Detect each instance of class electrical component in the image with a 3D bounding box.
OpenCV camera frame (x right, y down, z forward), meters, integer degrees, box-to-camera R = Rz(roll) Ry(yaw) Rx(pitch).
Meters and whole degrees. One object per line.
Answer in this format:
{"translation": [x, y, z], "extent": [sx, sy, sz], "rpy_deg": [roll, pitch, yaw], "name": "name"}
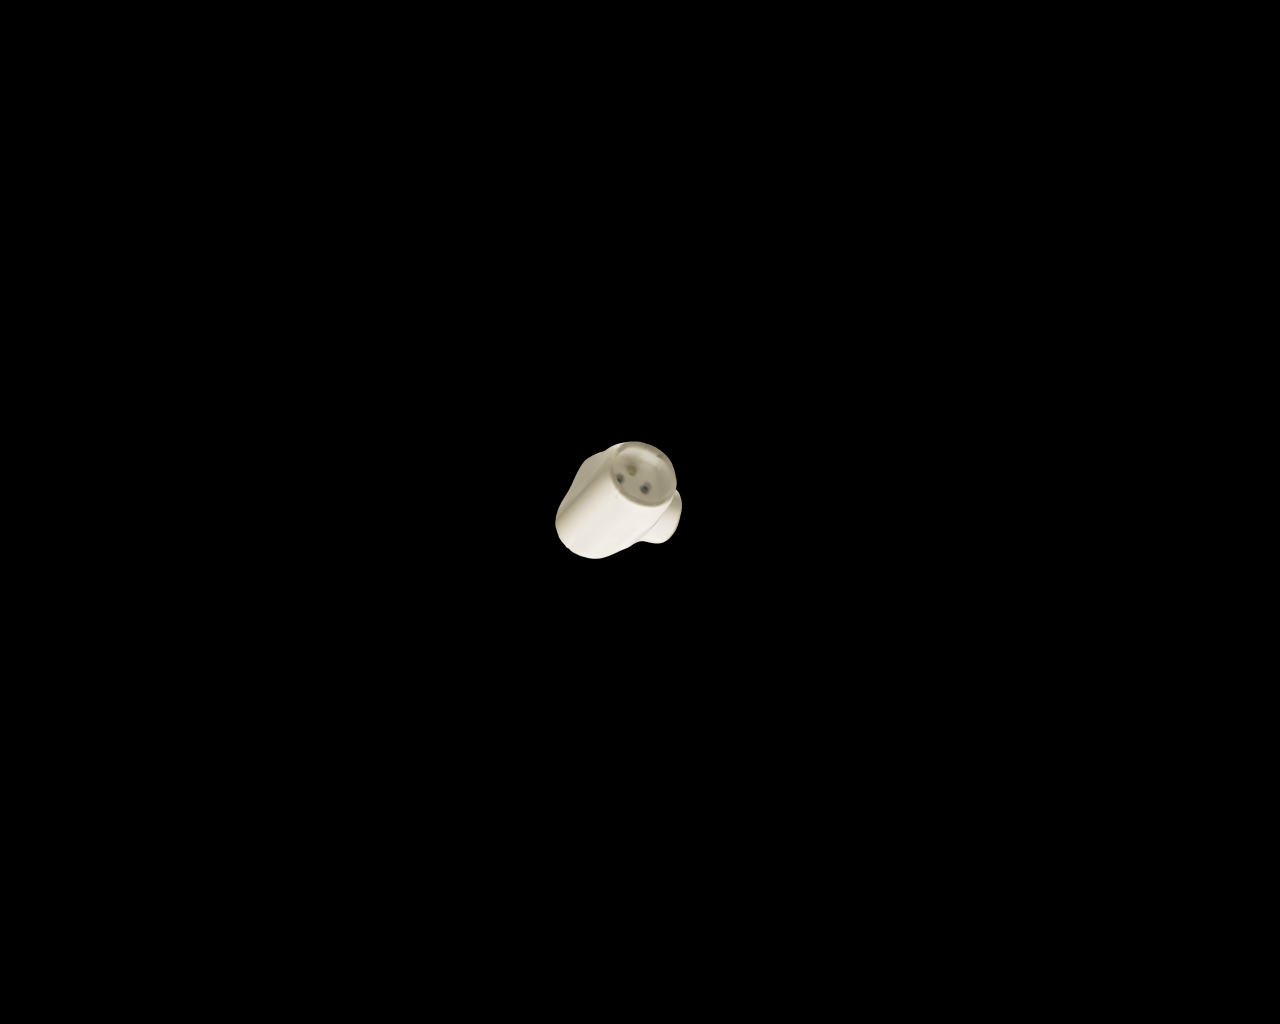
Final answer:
{"translation": [0.001, -0.003, 0.650], "extent": [0.079, 0.043, 0.077], "rpy_deg": [14, -32, -24], "name": "electrical component"}
